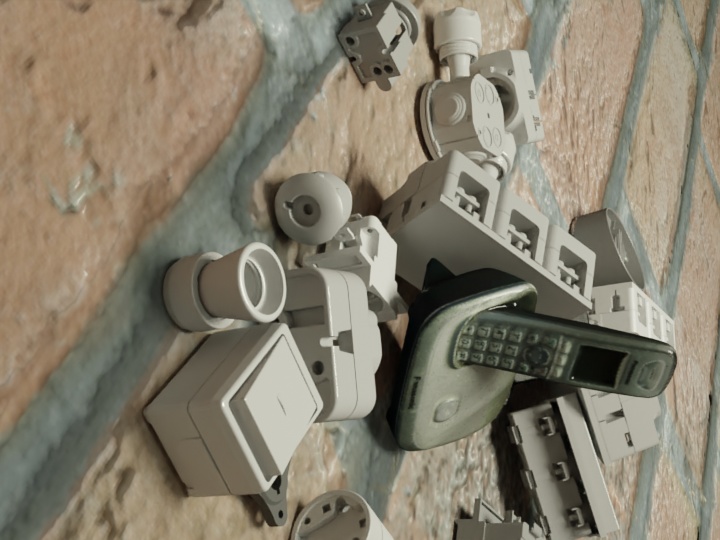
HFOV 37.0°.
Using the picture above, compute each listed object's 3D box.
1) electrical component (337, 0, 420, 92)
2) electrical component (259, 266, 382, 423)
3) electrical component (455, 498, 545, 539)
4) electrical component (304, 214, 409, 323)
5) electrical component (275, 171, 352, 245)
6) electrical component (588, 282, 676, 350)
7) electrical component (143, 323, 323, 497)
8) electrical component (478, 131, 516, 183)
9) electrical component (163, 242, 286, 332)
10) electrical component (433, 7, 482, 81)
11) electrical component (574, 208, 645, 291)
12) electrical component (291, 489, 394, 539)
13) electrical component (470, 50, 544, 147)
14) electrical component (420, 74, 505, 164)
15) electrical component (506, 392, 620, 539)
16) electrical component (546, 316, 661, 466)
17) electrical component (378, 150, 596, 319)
[{"bbox_3d":[0.018,-0.181,0.833,0.066,0.048,0.055,59,43,-31],"label":"electrical component"},{"bbox_3d":[-0.024,0.049,0.682,0.059,0.054,0.095,8,74,-59],"label":"electrical component"},{"bbox_3d":[0.130,0.246,0.880,0.121,0.063,0.078,46,44,-44],"label":"electrical component"},{"bbox_3d":[0.000,0.000,0.746,0.081,0.042,0.063,52,36,-47],"label":"electrical component"},{"bbox_3d":[-0.025,-0.045,0.720,0.062,0.048,0.048,-36,113,-66],"label":"electrical component"},{"bbox_3d":[0.274,0.070,1.153,0.150,0.089,0.061,31,56,-53],"label":"electrical component"},{"bbox_3d":[-0.062,0.073,0.603,0.096,0.061,0.061,-53,127,-52],"label":"electrical component"},{"bbox_3d":[0.118,-0.098,0.981,0.043,0.043,0.062,52,41,-39],"label":"electrical component"},{"bbox_3d":[-0.076,0.010,0.603,0.045,0.055,0.045,25,60,-55],"label":"electrical component"},{"bbox_3d":[0.087,-0.198,0.959,0.043,0.043,0.062,18,66,-57],"label":"electrical component"},{"bbox_3d":[0.283,-0.021,1.221,0.099,0.064,0.099,25,60,-55],"label":"electrical component"},{"bbox_3d":[-0.008,0.173,0.674,0.047,0.055,0.055,55,38,-42],"label":"electrical component"},{"bbox_3d":[0.136,-0.161,1.024,0.056,0.050,0.089,-19,98,-60],"label":"electrical component"},{"bbox_3d":[0.089,-0.128,0.933,0.080,0.051,0.080,25,60,-55],"label":"electrical component"},{"bbox_3d":[0.176,0.176,0.949,0.078,0.063,0.121,86,-12,-82],"label":"electrical component"},{"bbox_3d":[0.219,0.102,1.004,0.150,0.062,0.089,-118,-173,-72],"label":"electrical component"},{"bbox_3d":[0.095,-0.015,0.818,0.150,0.089,0.061,34,48,-20],"label":"electrical component"}]
